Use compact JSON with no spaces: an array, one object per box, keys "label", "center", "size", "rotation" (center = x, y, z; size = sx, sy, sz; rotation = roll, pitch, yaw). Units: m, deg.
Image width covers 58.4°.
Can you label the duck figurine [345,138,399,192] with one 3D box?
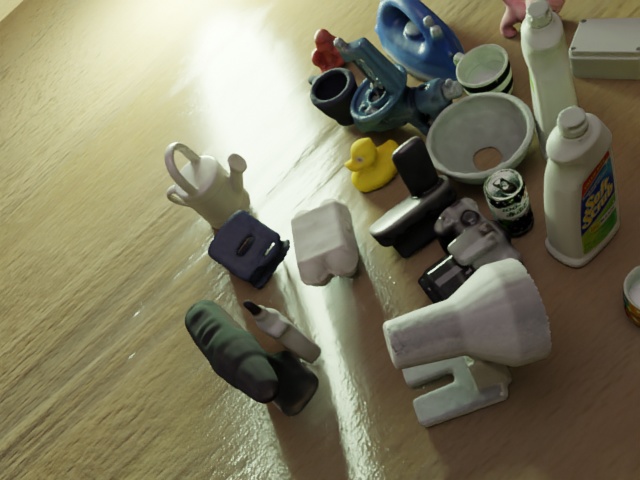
[{"label":"duck figurine","center":[0.088,-0.143,0.991],"size":[0.104,0.086,0.077],"rotation":[-39,50,2]}]

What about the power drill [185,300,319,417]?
[{"label":"power drill","center":[-0.090,0.176,0.810],"size":[0.228,0.209,0.076],"rotation":[32,80,39]}]

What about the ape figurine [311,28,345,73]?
[{"label":"ape figurine","center":[0.016,-0.397,1.186],"size":[0.077,0.092,0.076],"rotation":[19,72,36]}]

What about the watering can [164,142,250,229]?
[{"label":"watering can","center":[-0.215,-0.113,1.069],"size":[0.173,0.195,0.100],"rotation":[-34,50,6]}]

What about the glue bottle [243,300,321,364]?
[{"label":"glue bottle","center":[-0.063,0.128,0.848],"size":[0.077,0.174,0.037],"rotation":[29,78,38]}]

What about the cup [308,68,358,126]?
[{"label":"cup","center":[0.030,-0.268,1.096],"size":[0.092,0.095,0.117],"rotation":[-50,50,-7]}]

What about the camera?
[{"label":"camera","center":[0.198,0.026,0.814],"size":[0.137,0.101,0.143],"rotation":[-36,50,4]}]

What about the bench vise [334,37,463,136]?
[{"label":"bench vise","center":[0.126,-0.270,0.962],"size":[0.207,0.220,0.121],"rotation":[-13,56,22]}]

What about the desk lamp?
[{"label":"desk lamp","center":[0.174,0.129,0.689],"size":[0.203,0.214,0.117],"rotation":[-26,52,13]}]

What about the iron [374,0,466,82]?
[{"label":"iron","center":[0.186,-0.390,1.055],"size":[0.118,0.142,0.257],"rotation":[-37,50,4]}]

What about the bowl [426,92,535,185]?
[{"label":"bowl","center":[0.257,-0.148,0.907],"size":[0.167,0.075,0.167],"rotation":[-14,55,21]}]

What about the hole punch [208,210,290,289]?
[{"label":"hole punch","center":[-0.124,0.014,1.007],"size":[0.100,0.091,0.109],"rotation":[26,76,38]}]

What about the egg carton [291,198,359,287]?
[{"label":"egg carton","center":[0.009,0.003,0.954],"size":[0.107,0.070,0.150],"rotation":[-23,53,15]}]

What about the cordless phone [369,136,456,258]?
[{"label":"cordless phone","center":[0.122,-0.070,0.861],"size":[0.147,0.186,0.094],"rotation":[-40,50,2]}]

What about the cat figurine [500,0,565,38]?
[{"label":"cat figurine","center":[0.366,-0.406,0.980],"size":[0.127,0.118,0.067],"rotation":[24,75,37]}]
